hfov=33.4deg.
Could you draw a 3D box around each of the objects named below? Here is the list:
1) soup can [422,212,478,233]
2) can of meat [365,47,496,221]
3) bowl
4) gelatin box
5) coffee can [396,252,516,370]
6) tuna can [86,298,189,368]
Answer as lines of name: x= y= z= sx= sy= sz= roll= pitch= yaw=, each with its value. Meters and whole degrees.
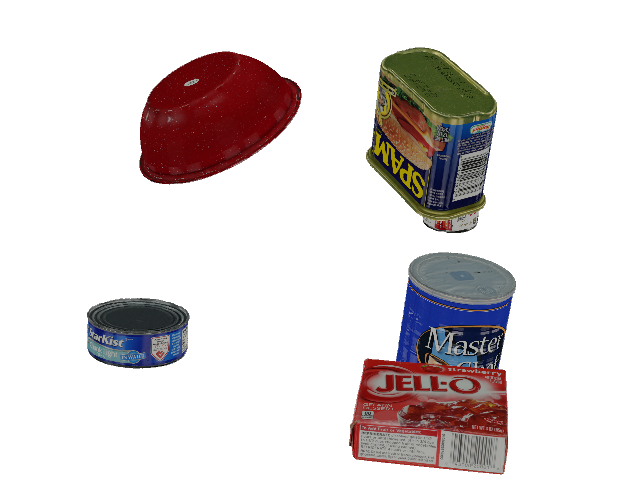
soup can: x=0.155 y=-0.068 z=1.256 sx=0.068 sy=0.102 sz=0.068 roll=0 pitch=27 yaw=0
can of meat: x=0.079 y=-0.078 z=0.761 sx=0.057 sy=0.084 sz=0.102 roll=-15 pitch=42 yaw=-23
bowl: x=-0.101 y=-0.120 z=0.947 sx=0.162 sy=0.055 sz=0.162 roll=-20 pitch=33 yaw=13
gelatin box: x=0.065 y=0.102 z=0.631 sx=0.089 sy=0.030 sz=0.073 roll=5 pitch=24 yaw=7
coffee can: x=0.128 y=0.096 z=1.042 sx=0.103 sy=0.140 sz=0.103 roll=5 pitch=23 yaw=-2
tuna can: x=-0.155 y=0.078 z=0.906 sx=0.086 sy=0.034 sz=0.086 roll=4 pitch=15 yaw=-1
